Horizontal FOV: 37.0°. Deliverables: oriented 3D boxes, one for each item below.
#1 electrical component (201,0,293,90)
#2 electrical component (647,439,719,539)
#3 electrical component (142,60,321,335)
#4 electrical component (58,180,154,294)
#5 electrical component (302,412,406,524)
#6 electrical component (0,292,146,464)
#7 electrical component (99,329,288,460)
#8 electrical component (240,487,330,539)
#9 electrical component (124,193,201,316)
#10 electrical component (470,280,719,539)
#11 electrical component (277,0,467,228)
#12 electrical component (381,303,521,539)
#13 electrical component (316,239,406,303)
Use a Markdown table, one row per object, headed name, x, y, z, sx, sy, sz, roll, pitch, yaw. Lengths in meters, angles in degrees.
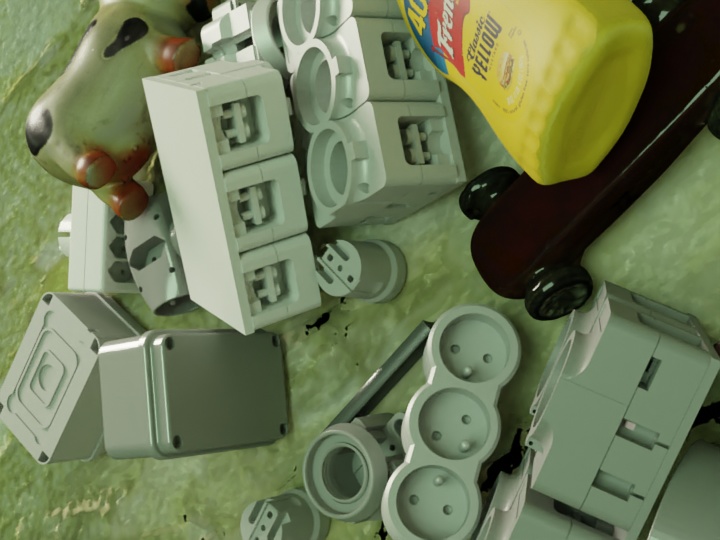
| name | x | y | z | sx | sy | sz | roll | pitch | yaw |
| --- | --- | --- | --- | --- | --- | --- | --- | --- | --- |
| electrical component | -0.064 | -0.146 | 0.708 | 0.057 | 0.058 | 0.078 | -17 | 78 | 36 |
| electrical component | 0.172 | 0.140 | 0.500 | 0.060 | 0.108 | 0.108 | 16 | 97 | 29 |
| electrical component | -0.075 | -0.049 | 0.667 | 0.089 | 0.062 | 0.150 | 24 | 128 | 56 |
| electrical component | -0.198 | -0.025 | 0.801 | 0.076 | 0.047 | 0.083 | 1 | 88 | 35 |
| electrical component | 0.002 | 0.120 | 0.647 | 0.078 | 0.057 | 0.058 | -51 | 62 | 22 |
| electrical component | -0.211 | 0.079 | 0.798 | 0.078 | 0.057 | 0.113 | 38 | 109 | 30 |
| electrical component | -0.104 | 0.078 | 0.690 | 0.057 | 0.113 | 0.078 | -11 | 81 | 37 |
| electrical component | -0.048 | 0.161 | 0.687 | 0.040 | 0.046 | 0.040 | -2 | 87 | 35 |
| electrical component | -0.121 | -0.018 | 0.749 | 0.079 | 0.043 | 0.077 | -29 | 72 | 30 |
| electrical component | 0.105 | 0.105 | 0.537 | 0.060 | 0.105 | 0.186 | 23 | 102 | 7 |
| electrical component | 0.000 | -0.109 | 0.638 | 0.089 | 0.062 | 0.150 | -28 | 70 | 59 |
| electrical component | 0.050 | 0.093 | 0.611 | 0.052 | 0.073 | 0.138 | 16 | 73 | 4 |
| electrical component | 0.000 | 0.000 | 0.661 | 0.040 | 0.046 | 0.040 | -2 | 86 | 35 |
